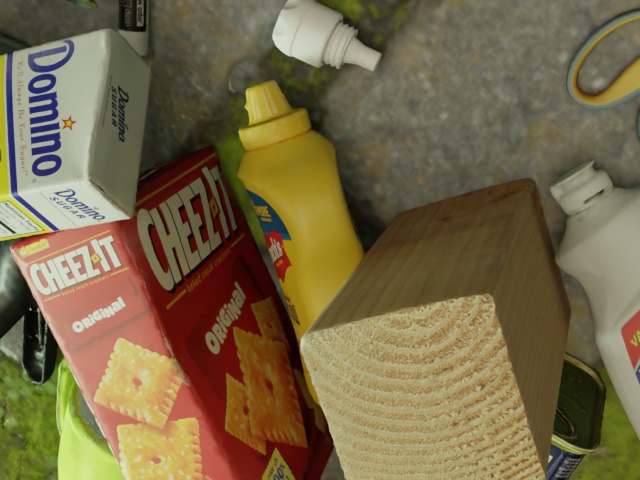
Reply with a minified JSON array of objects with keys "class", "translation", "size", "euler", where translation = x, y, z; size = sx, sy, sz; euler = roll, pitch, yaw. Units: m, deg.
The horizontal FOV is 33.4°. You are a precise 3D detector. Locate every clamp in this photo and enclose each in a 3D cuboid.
[{"class":"clamp","translation":[-0.182,0.032,0.695],"size":[0.039,0.120,0.171],"euler":[37,94,15]}]

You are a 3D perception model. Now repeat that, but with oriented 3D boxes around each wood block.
[{"class":"wood block","translation":[0.070,0.043,0.552],"size":[0.090,0.205,0.091],"euler":[-15,102,20]}]

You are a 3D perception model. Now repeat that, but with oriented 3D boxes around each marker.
[{"class":"marker","translation":[-0.110,-0.172,0.639],"size":[0.020,0.020,0.121],"euler":[9,109,13]}]

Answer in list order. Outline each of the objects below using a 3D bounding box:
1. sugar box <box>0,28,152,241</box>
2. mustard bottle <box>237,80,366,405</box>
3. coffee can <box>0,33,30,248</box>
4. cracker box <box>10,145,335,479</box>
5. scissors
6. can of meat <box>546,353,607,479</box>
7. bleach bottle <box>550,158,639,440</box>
[{"class":"sugar box","translation":[-0.176,-0.045,0.544],"size":[0.176,0.048,0.093],"euler":[-11,59,22]},{"class":"mustard bottle","translation":[-0.005,0.001,0.622],"size":[0.058,0.096,0.191],"euler":[-19,101,-8]},{"class":"coffee can","translation":[-0.224,-0.050,0.665],"size":[0.103,0.102,0.140],"euler":[32,113,5]},{"class":"cracker box","translation":[-0.069,0.066,0.623],"size":[0.072,0.164,0.213],"euler":[-20,101,18]},{"class":"scissors","translation":[0.228,-0.115,0.559],"size":[0.202,0.016,0.096],"euler":[-30,98,23]},{"class":"can of meat","translation":[0.118,0.118,0.619],"size":[0.057,0.102,0.084],"euler":[30,115,6]},{"class":"bleach bottle","translation":[0.203,0.070,0.601],"size":[0.103,0.068,0.251],"euler":[-33,93,22]}]
